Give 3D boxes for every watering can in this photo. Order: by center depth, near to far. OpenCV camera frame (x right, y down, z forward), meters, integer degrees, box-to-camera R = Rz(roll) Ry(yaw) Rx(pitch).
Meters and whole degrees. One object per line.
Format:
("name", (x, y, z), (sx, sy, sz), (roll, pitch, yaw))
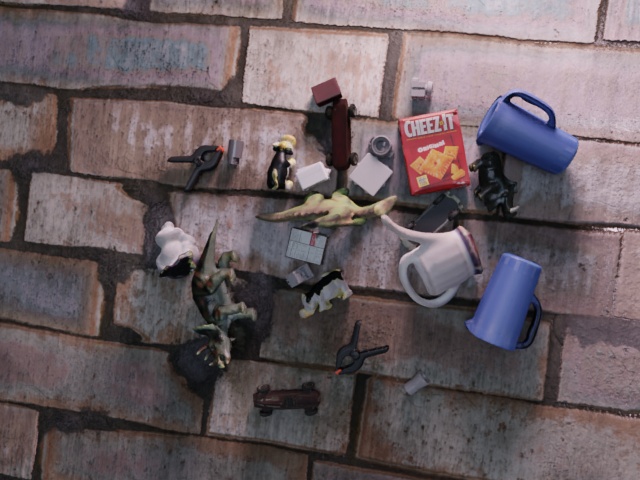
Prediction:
("watering can", (0.305, 0.035, 1.371), (0.224, 0.106, 0.341), (-28, 119, 0))

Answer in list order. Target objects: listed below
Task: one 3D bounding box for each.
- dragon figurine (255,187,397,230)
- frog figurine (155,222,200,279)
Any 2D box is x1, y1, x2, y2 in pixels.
("dragon figurine", (0.004, -0.070, 1.387), (0.410, 0.244, 0.121), (-9, 97, 6))
("frog figurine", (-0.432, 0.031, 1.530), (0.136, 0.121, 0.162), (-47, 50, 16))
